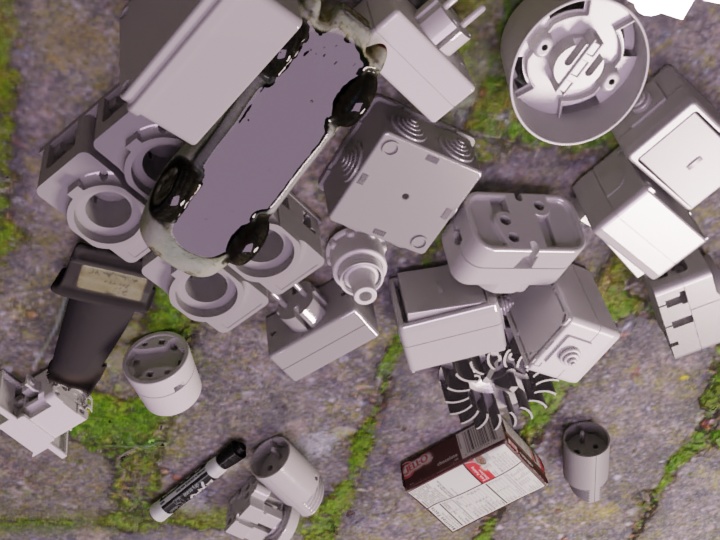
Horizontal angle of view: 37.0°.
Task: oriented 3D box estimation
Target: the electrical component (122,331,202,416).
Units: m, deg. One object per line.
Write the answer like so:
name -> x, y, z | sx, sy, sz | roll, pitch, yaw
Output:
electrical component -> -0.160, 0.086, 0.877 | 0.055, 0.055, 0.047 | -13, 134, 2

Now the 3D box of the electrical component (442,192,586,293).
electrical component -> 0.115, -0.020, 0.823 | 0.095, 0.053, 0.059 | 1, 147, -21

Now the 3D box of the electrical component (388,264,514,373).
electrical component -> 0.076, 0.031, 0.865 | 0.096, 0.061, 0.061 | -14, 131, 2

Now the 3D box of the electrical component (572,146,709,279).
electrical component -> 0.216, -0.039, 0.830 | 0.096, 0.061, 0.061 | 33, 118, -31

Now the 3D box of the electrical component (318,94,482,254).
electrical component -> 0.029, -0.067, 0.784 | 0.100, 0.048, 0.099 | 20, 124, -24

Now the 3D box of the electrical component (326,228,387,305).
electrical component -> 0.000, 0.000, 0.826 | 0.048, 0.062, 0.048 | -5, 131, -6

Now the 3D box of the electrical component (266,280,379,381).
electrical component -> -0.041, 0.035, 0.858 | 0.083, 0.047, 0.075 | -30, 128, 15

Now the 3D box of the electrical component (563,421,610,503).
electrical component -> 0.217, 0.188, 1.034 | 0.043, 0.043, 0.081 | -10, 131, -1

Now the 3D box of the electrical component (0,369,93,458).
electrical component -> -0.261, 0.114, 0.891 | 0.064, 0.042, 0.081 | -30, 129, 13

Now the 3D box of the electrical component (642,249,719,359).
electrical component -> 0.274, 0.022, 0.899 | 0.056, 0.050, 0.089 | -22, 130, 9

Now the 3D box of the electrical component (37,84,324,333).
electrical component -> -0.124, -0.043, 0.770 | 0.105, 0.060, 0.186 | -35, 127, 19

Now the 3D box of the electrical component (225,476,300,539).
electrical component -> -0.091, 0.232, 1.018 | 0.055, 0.048, 0.066 | 29, 120, -21

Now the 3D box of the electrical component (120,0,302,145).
electrical component -> -0.094, -0.151, 0.653 | 0.056, 0.108, 0.109 | 30, 119, -33

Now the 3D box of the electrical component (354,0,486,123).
electrical component -> 0.048, -0.156, 0.712 | 0.076, 0.047, 0.083 | -38, 126, 21

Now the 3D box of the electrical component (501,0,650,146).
electrical component -> 0.144, -0.143, 0.729 | 0.099, 0.064, 0.099 | -5, 131, -5

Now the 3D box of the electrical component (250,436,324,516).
electrical component -> -0.061, 0.193, 0.990 | 0.043, 0.043, 0.081 | -28, 129, 14

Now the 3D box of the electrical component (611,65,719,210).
electrical component -> 0.230, -0.097, 0.784 | 0.096, 0.061, 0.062 | 33, 118, -31

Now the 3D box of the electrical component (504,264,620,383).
electrical component -> 0.165, 0.044, 0.869 | 0.061, 0.096, 0.061 | 18, 125, -26
